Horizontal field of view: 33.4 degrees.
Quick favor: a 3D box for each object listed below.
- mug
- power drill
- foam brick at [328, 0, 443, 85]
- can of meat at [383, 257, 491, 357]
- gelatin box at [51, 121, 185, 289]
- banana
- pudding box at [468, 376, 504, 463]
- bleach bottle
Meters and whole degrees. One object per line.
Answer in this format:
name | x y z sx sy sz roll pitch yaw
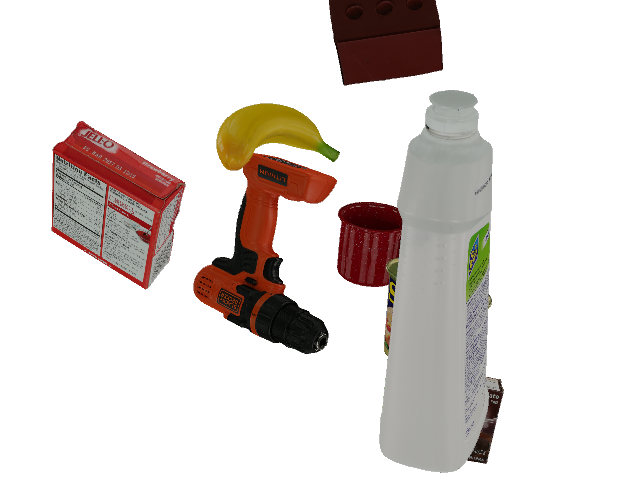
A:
mug | 0.075 0.010 1.342 0.117 0.081 0.093 18 27 25
power drill | -0.046 0.011 1.139 0.185 0.188 0.057 23 10 34
foam brick | 0.049 -0.154 0.783 0.078 0.053 0.051 -9 -32 4
can of meat | 0.094 0.071 0.892 0.057 0.084 0.102 -10 29 -23
gelatin box | -0.123 -0.020 0.639 0.073 0.030 0.089 31 -36 7
banana | -0.047 -0.097 0.971 0.070 0.037 0.197 36 23 20
pudding box | 0.133 0.186 1.153 0.113 0.090 0.039 9 21 0
bleach bottle | 0.079 0.023 0.687 0.068 0.251 0.102 10 31 16
